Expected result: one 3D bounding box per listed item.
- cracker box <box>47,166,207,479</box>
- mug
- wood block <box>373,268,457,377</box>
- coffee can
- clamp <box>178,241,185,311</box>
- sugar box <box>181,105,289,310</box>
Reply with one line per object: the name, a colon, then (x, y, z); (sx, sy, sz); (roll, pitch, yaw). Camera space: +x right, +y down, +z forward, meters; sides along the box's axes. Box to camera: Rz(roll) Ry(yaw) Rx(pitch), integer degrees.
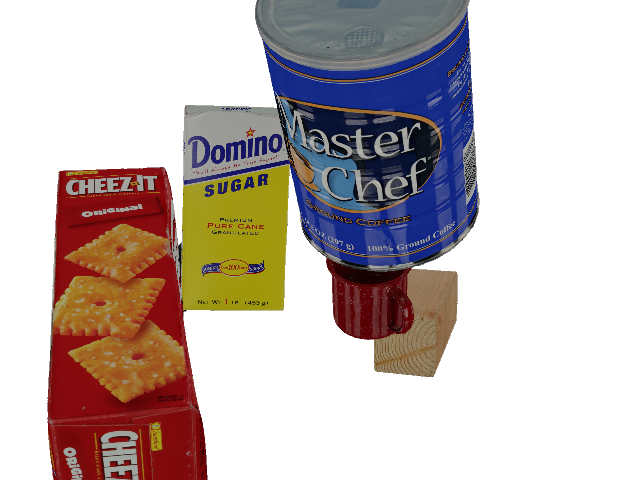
cracker box: (-0.103, 0.082, 0.580); (0.072, 0.164, 0.214); (-4, 34, -9)
mug: (0.061, 0.059, 1.155); (0.093, 0.081, 0.117); (-25, 42, -29)
wood block: (0.147, 0.119, 1.608); (0.091, 0.090, 0.205); (4, 19, 15)
coffee can: (0.029, -0.068, 0.554); (0.103, 0.102, 0.140); (0, -44, 12)
clamp: (-0.147, 0.047, 1.205); (0.120, 0.039, 0.171); (-2, 28, 30)
sugar box: (-0.075, -0.028, 0.934); (0.093, 0.176, 0.048); (0, 16, -8)
